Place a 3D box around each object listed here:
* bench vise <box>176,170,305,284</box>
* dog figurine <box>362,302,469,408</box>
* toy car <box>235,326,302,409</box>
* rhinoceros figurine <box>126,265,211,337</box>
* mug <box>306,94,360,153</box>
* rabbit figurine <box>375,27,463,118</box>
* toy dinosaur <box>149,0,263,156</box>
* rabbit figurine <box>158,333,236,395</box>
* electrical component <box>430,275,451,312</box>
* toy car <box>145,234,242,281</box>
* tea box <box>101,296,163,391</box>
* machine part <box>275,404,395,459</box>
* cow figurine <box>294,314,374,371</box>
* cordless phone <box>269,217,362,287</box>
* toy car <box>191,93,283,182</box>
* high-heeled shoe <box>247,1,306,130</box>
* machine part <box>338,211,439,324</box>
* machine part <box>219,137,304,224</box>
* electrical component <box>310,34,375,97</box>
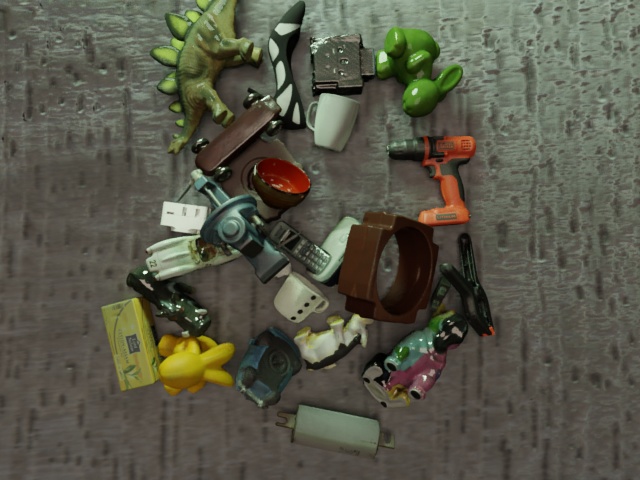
[{"bbox_3d":[-0.158,-0.036,1.007,0.129,0.223,0.241,-44,72,11],"label":"bench vise"},{"bbox_3d":[0.203,0.223,1.077,0.108,0.191,0.219,49,54,4],"label":"dog figurine"},{"bbox_3d":[-0.114,0.260,1.063,0.109,0.162,0.103,44,133,-13],"label":"toy car"},{"bbox_3d":[-0.294,0.117,1.066,0.190,0.112,0.073,38,86,9],"label":"rhinoceros figurine"},{"bbox_3d":[0.018,-0.238,1.100,0.110,0.080,0.107,14,94,23],"label":"mug"},{"bbox_3d":[0.198,-0.320,1.085,0.159,0.121,0.170,-1,73,-22],"label":"rabbit figurine"},{"bbox_3d":[-0.224,-0.391,1.089,0.199,0.105,0.471,22,83,4],"label":"toy dinosaur"},{"bbox_3d":[-0.244,0.248,1.032,0.162,0.173,0.121,3,84,4],"label":"rabbit figurine"},{"bbox_3d":[0.247,0.103,1.094,0.021,0.094,0.063,24,125,8],"label":"electrical component"},{"bbox_3d":[-0.243,0.024,1.063,0.202,0.056,0.073,-16,85,-32],"label":"toy car"},{"bbox_3d":[-0.368,0.202,1.068,0.068,0.098,0.169,-15,90,0],"label":"tea box"},{"bbox_3d":[0.031,0.384,1.077,0.243,0.079,0.079,13,88,-1],"label":"machine part"},{"bbox_3d":[0.039,0.204,1.087,0.167,0.068,0.098,-20,94,2],"label":"cow figurine"},{"bbox_3d":[-0.002,-0.004,1.096,0.184,0.088,0.146,36,88,19],"label":"cordless phone"},{"bbox_3d":[-0.160,-0.201,1.056,0.202,0.053,0.089,-41,80,2],"label":"toy car"},{"bbox_3d":[-0.045,-0.354,1.101,0.145,0.086,0.248,28,92,-3],"label":"high-heeled shoe"},{"bbox_3d":[0.133,0.054,1.034,0.201,0.087,0.201,13,89,-45],"label":"machine part"},{"bbox_3d":[-0.117,-0.123,1.103,0.179,0.056,0.179,0,88,1],"label":"machine part"},{"bbox_3d":[0.046,-0.361,1.112,0.134,0.058,0.114,-4,90,0],"label":"electrical component"}]
